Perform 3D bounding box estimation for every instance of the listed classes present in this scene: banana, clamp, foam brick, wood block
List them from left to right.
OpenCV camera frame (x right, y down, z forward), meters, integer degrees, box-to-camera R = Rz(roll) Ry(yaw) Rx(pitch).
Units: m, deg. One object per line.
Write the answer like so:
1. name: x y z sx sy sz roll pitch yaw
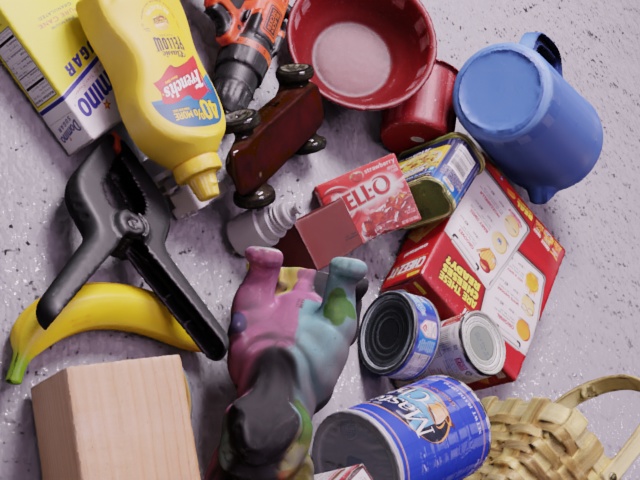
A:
1. banana: -0.169 0.067 0.852 0.197 0.037 0.069 -5 89 -45
2. clamp: -0.164 -0.001 0.848 0.164 0.036 0.210 11 49 -44
3. wood block: -0.140 0.195 0.766 0.090 0.091 0.206 -3 75 -33
4. foam brick: -0.007 0.001 1.026 0.078 0.051 0.053 -28 93 -47

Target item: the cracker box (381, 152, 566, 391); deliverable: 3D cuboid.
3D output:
1. cracker box: 0.172 0.032 1.172 0.164 0.072 0.213 47 47 -17

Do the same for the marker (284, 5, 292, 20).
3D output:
1. marker: -0.074 -0.270 1.108 0.121 0.020 0.020 37 50 -27

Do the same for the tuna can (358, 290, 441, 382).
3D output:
1. tuna can: 0.076 0.093 1.039 0.033 0.086 0.086 17 60 -36

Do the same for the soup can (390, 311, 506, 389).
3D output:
1. soup can: 0.125 0.115 1.064 0.068 0.102 0.068 21 58 -37

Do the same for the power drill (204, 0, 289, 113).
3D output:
1. power drill: -0.110 -0.226 1.008 0.187 0.057 0.184 45 47 -39

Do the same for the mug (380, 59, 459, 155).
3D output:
1. mug: 0.114 -0.137 1.189 0.117 0.093 0.081 56 39 -56

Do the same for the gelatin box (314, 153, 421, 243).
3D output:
1. gelatin box: 0.047 -0.037 1.076 0.089 0.030 0.073 -22 89 -5

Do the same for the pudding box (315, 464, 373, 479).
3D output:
1. pudding box: 0.028 0.253 0.916 0.113 0.090 0.039 56 44 -8

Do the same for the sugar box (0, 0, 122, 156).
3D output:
1. sugar box: -0.224 -0.169 0.897 0.176 0.048 0.093 53 43 -11

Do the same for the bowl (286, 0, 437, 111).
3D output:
1. bowl: 0.040 -0.203 1.133 0.162 0.055 0.162 3 75 -10

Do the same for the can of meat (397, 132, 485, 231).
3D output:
1. can of meat: 0.113 -0.060 1.134 0.057 0.102 0.083 54 46 -18

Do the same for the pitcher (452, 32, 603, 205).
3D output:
1. pitcher: 0.234 -0.149 1.207 0.149 0.145 0.242 55 14 21

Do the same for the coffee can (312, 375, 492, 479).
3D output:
1. coffee can: 0.077 0.190 0.983 0.140 0.103 0.103 -12 80 -46

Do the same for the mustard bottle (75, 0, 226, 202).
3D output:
1. mustard bottle: -0.129 -0.122 0.894 0.096 0.058 0.191 -17 83 -54

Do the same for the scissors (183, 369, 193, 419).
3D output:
1. scissors: -0.140 0.187 0.838 0.096 0.016 0.201 23 57 -34
